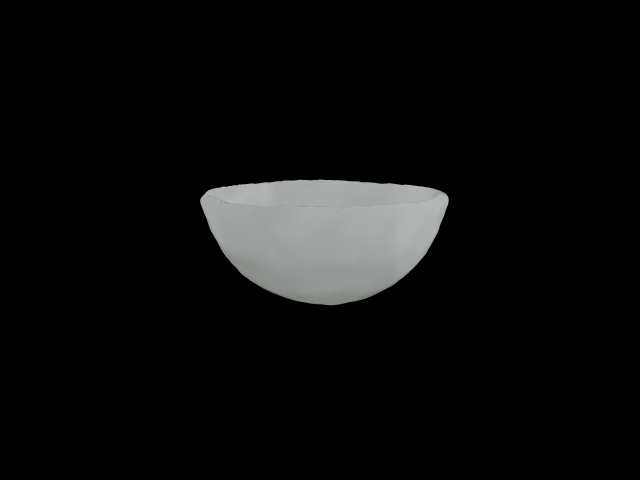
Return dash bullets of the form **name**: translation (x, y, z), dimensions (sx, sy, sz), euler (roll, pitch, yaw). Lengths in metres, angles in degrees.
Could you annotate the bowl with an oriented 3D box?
- **bowl**: translation (0.004, 0.001, 0.400), dimensions (0.167, 0.075, 0.167), euler (0, 11, 0)
